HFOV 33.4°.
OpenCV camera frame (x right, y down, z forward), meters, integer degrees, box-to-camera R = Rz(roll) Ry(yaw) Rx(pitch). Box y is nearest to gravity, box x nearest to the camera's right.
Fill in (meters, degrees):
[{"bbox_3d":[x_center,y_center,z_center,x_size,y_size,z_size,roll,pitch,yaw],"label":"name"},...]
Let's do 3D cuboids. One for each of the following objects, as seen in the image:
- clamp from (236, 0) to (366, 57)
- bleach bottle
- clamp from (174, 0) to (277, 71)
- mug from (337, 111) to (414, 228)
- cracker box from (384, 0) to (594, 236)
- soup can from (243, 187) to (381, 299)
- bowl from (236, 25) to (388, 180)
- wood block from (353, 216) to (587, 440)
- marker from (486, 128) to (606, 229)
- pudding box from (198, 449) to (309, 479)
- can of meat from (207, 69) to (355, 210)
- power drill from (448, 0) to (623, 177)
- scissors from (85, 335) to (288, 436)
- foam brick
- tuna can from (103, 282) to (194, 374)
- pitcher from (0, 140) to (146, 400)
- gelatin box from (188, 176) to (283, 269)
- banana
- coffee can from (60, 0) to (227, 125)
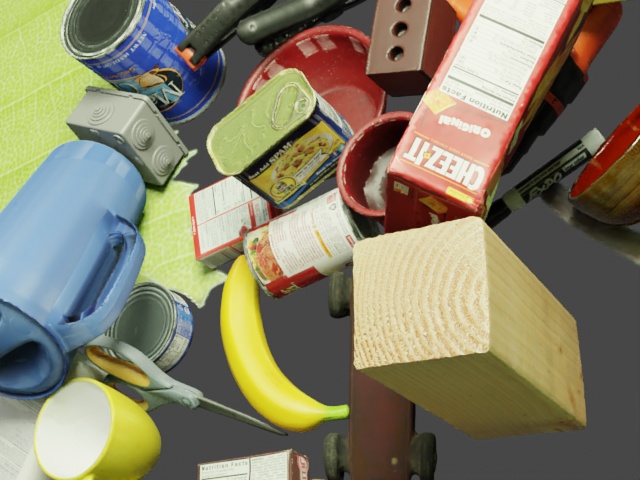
[{"bbox_3d":[-0.002,-0.222,1.002,0.172,0.120,0.039,-30,96,15],"label":"clamp"},{"bbox_3d":[-0.294,0.218,1.006,0.103,0.068,0.251,24,85,36],"label":"bleach bottle"},{"bbox_3d":[-0.052,-0.244,1.022,0.210,0.164,0.036,-43,94,7],"label":"clamp"},{"bbox_3d":[0.083,-0.046,0.882,0.117,0.081,0.093,10,75,34],"label":"mug"},{"bbox_3d":[0.121,-0.099,0.756,0.072,0.164,0.213,25,78,9],"label":"cracker box"},{"bbox_3d":[-0.006,0.001,0.924,0.102,0.068,0.068,-25,58,19],"label":"soup can"},{"bbox_3d":[0.001,-0.113,0.978,0.162,0.055,0.162,-13,63,26],"label":"bowl"},{"bbox_3d":[0.109,0.069,0.736,0.091,0.205,0.090,-12,63,26],"label":"wood block"},{"bbox_3d":[0.178,-0.047,0.864,0.121,0.020,0.020,-36,55,12],"label":"marker"},{"bbox_3d":[-0.055,0.233,0.868,0.090,0.039,0.113,-14,61,25],"label":"pudding box"},{"bbox_3d":[-0.029,-0.081,0.893,0.102,0.083,0.057,-38,54,12],"label":"can of meat"},{"bbox_3d":[0.138,-0.158,0.916,0.188,0.057,0.184,33,84,34],"label":"power drill"},{"bbox_3d":[-0.123,0.148,0.952,0.202,0.096,0.016,28,50,10],"label":"scissors"},{"bbox_3d":[0.077,-0.165,0.888,0.053,0.051,0.078,0,73,32],"label":"foam brick"},{"bbox_3d":[-0.161,0.085,1.002,0.086,0.033,0.086,-13,63,26],"label":"tuna can"},{"bbox_3d":[-0.240,0.017,0.979,0.145,0.149,0.242,-56,9,43],"label":"pitcher"},{"bbox_3d":[-0.078,-0.023,1.002,0.089,0.030,0.073,-23,57,20],"label":"gelatin box"},{"bbox_3d":[-0.047,0.098,0.928,0.069,0.037,0.198,-29,56,-9],"label":"banana"},{"bbox_3d":[-0.174,-0.191,1.067,0.103,0.140,0.103,-13,63,26],"label":"coffee can"}]
